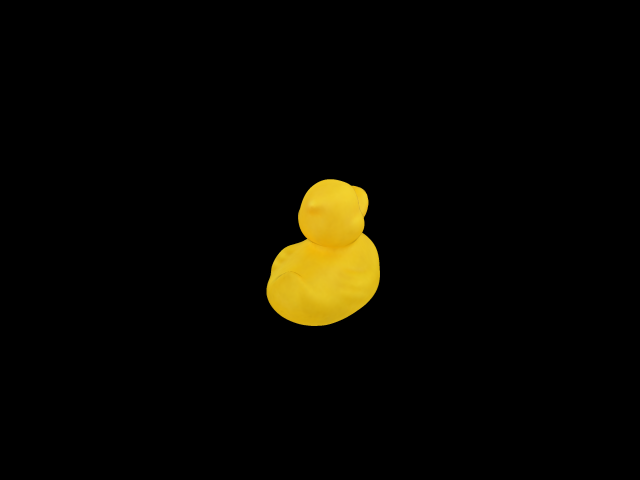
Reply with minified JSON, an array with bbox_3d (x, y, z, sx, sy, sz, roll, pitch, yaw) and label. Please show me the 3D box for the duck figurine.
[{"bbox_3d":[0.004,0.001,0.400,0.077,0.086,0.105,20,40,25],"label":"duck figurine"}]
